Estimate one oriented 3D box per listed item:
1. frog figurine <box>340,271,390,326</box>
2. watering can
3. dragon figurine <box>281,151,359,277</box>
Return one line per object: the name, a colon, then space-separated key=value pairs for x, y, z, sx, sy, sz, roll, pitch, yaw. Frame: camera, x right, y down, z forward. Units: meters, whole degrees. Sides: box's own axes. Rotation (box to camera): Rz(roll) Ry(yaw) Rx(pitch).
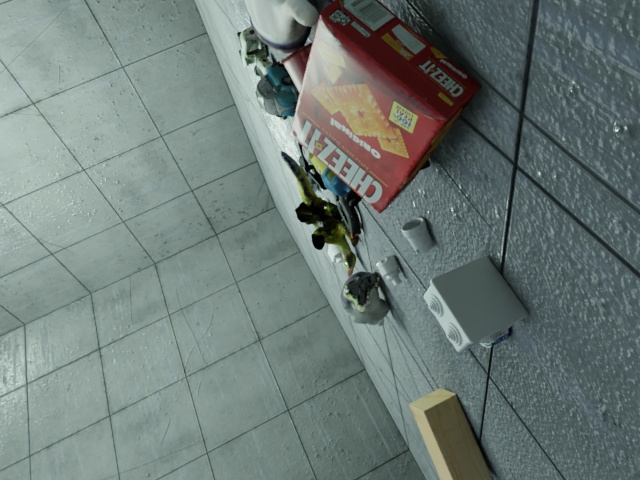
frog figurine: x=0.126 y=0.166 z=1.411 sx=0.156 sy=0.122 sz=0.140 roll=59 pitch=-147 yaw=-55
watering can: x=-0.063 y=-0.380 z=0.794 sx=0.220 sy=0.104 sz=0.354 roll=79 pitch=173 yaw=-63
dragon figurine: x=0.005 y=-0.075 z=1.494 sx=0.409 sy=0.122 sz=0.243 roll=62 pitch=-178 yaw=-3
